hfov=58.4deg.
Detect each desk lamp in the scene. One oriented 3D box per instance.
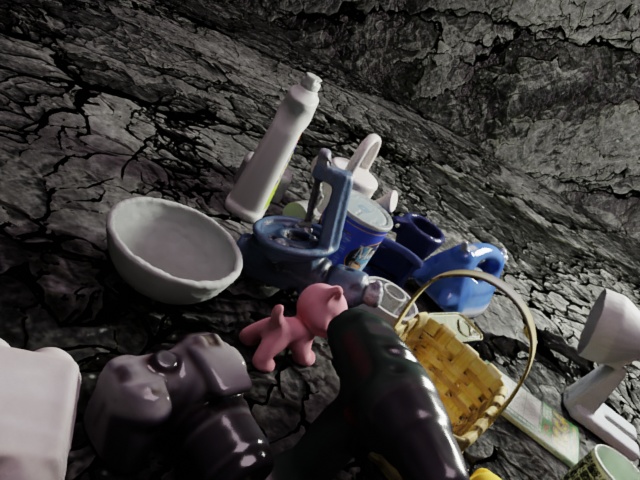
[{"bbox_3d":[0.499,0.214,0.950,0.203,0.213,0.118,37,26,11],"label":"desk lamp"}]

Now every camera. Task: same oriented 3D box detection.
[{"bbox_3d":[-0.107,0.157,0.504,0.144,0.100,0.136,0,40,-48],"label":"camera"}]

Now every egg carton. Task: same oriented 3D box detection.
[{"bbox_3d":[-0.240,0.138,0.426,0.107,0.069,0.150,18,28,-26],"label":"egg carton"}]

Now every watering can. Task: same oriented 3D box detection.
[{"bbox_3d":[0.064,-0.108,1.066,0.173,0.194,0.101,29,25,-6],"label":"watering can"}]

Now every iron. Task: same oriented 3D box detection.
[{"bbox_3d":[0.290,0.059,1.080,0.259,0.141,0.118,1,39,-47],"label":"iron"}]

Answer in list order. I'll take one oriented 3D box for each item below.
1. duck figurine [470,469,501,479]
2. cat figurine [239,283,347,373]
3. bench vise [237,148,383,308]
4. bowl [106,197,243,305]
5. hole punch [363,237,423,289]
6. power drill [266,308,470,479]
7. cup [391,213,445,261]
[{"bbox_3d":[0.159,0.282,0.594,0.077,0.086,0.105,35,25,8],"label":"duck figurine"},{"bbox_3d":[-0.019,0.094,0.698,0.128,0.117,0.067,2,38,-47],"label":"cat figurine"},{"bbox_3d":[0.008,-0.003,0.783,0.208,0.219,0.121,27,25,-9],"label":"bench vise"},{"bbox_3d":[-0.182,0.025,0.691,0.168,0.074,0.167,25,26,-13],"label":"bowl"},{"bbox_3d":[0.118,0.028,1.003,0.109,0.091,0.101,30,25,-4],"label":"hole punch"},{"bbox_3d":[0.030,0.177,0.496,0.076,0.208,0.229,20,27,-22],"label":"power drill"},{"bbox_3d":[0.166,0.005,1.092,0.118,0.095,0.091,18,28,-26],"label":"cup"}]
